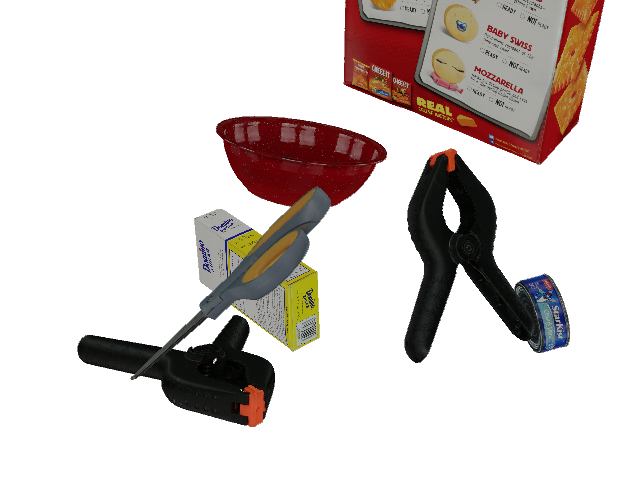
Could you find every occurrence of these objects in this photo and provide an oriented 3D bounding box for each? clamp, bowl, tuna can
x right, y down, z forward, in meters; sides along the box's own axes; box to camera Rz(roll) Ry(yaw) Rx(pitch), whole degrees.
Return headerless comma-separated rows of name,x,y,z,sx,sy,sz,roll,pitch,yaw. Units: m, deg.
clamp,-0.092,0.106,0.915,0.164,0.036,0.210,-9,17,-35
bowl,-0.021,-0.071,1.002,0.162,0.055,0.162,8,19,-3
tuna can,0.249,0.083,1.205,0.033,0.086,0.086,-15,1,-5
clamp,0.104,0.015,0.863,0.120,0.171,0.039,-17,-1,-32

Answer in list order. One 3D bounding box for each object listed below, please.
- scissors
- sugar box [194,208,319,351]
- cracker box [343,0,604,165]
scissors,-0.065,0.044,0.705,0.016,0.202,0.096,41,13,-13
sugar box,-0.072,0.041,1.190,0.048,0.093,0.176,-24,40,-30
cracker box,0.101,-0.175,0.698,0.164,0.214,0.072,26,49,25
